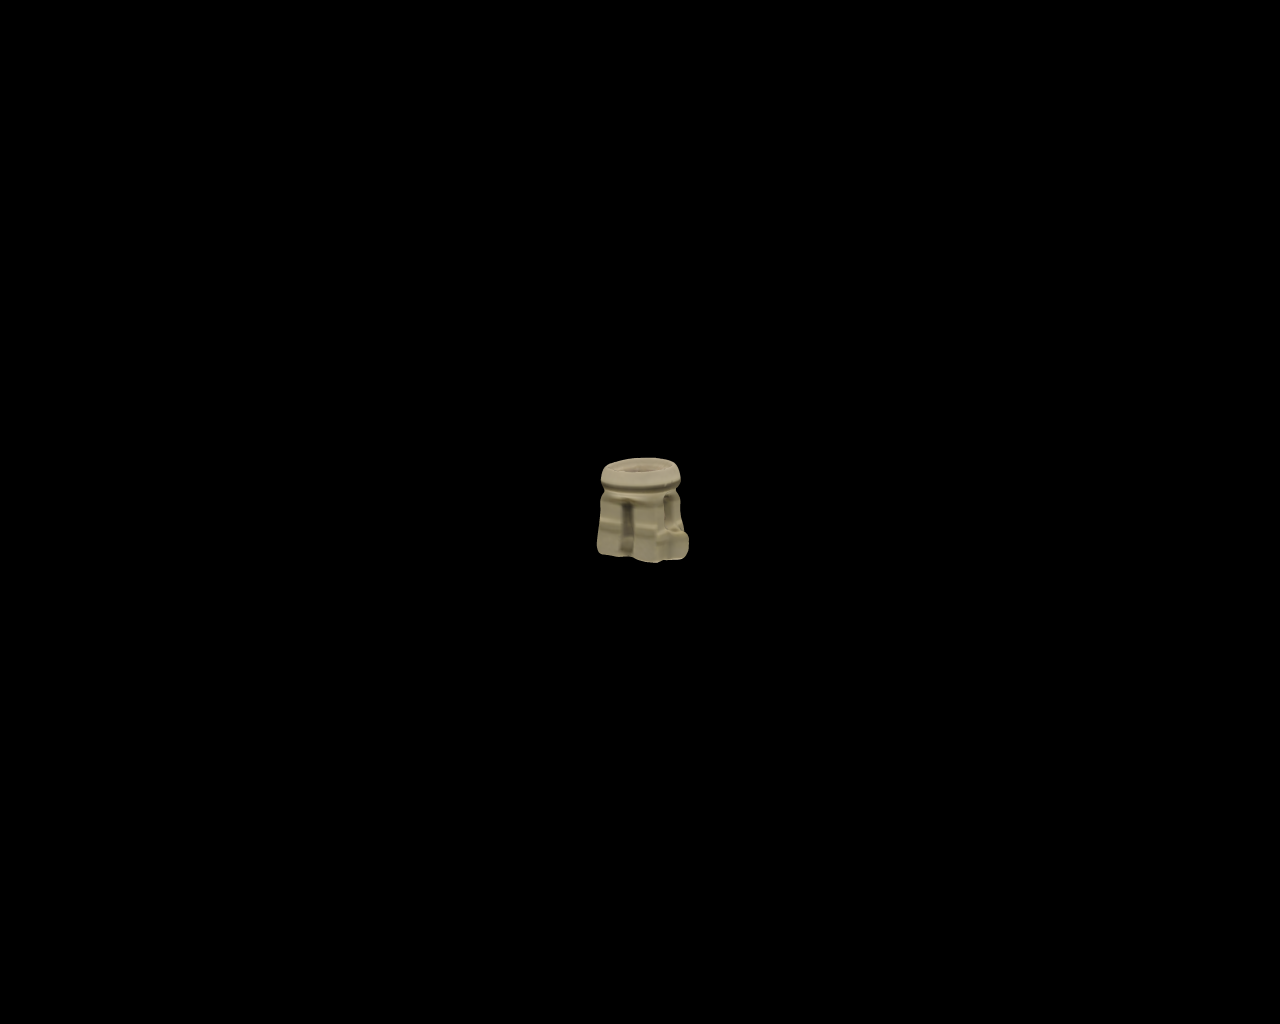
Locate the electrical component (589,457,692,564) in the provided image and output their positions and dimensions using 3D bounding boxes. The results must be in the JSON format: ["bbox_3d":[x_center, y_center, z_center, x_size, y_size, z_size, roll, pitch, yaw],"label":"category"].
[{"bbox_3d":[0.001,-0.003,0.650,0.066,0.055,0.048,7,16,26],"label":"electrical component"}]
